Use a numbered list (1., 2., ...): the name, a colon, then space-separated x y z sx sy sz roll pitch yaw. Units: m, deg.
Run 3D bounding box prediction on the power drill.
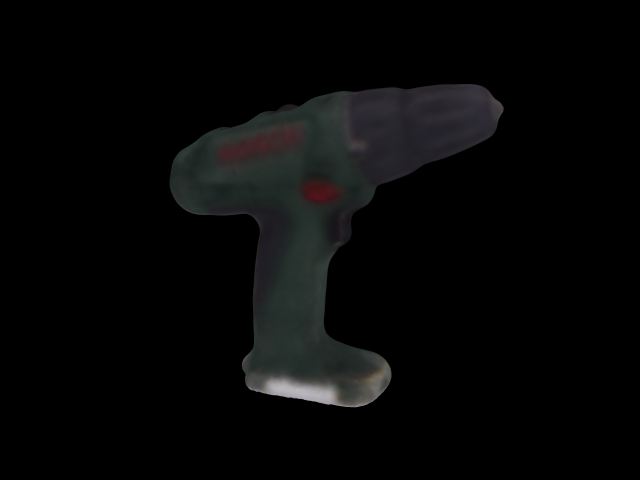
1. power drill: 0.004 0.001 0.400 0.229 0.208 0.076 4 11 20
